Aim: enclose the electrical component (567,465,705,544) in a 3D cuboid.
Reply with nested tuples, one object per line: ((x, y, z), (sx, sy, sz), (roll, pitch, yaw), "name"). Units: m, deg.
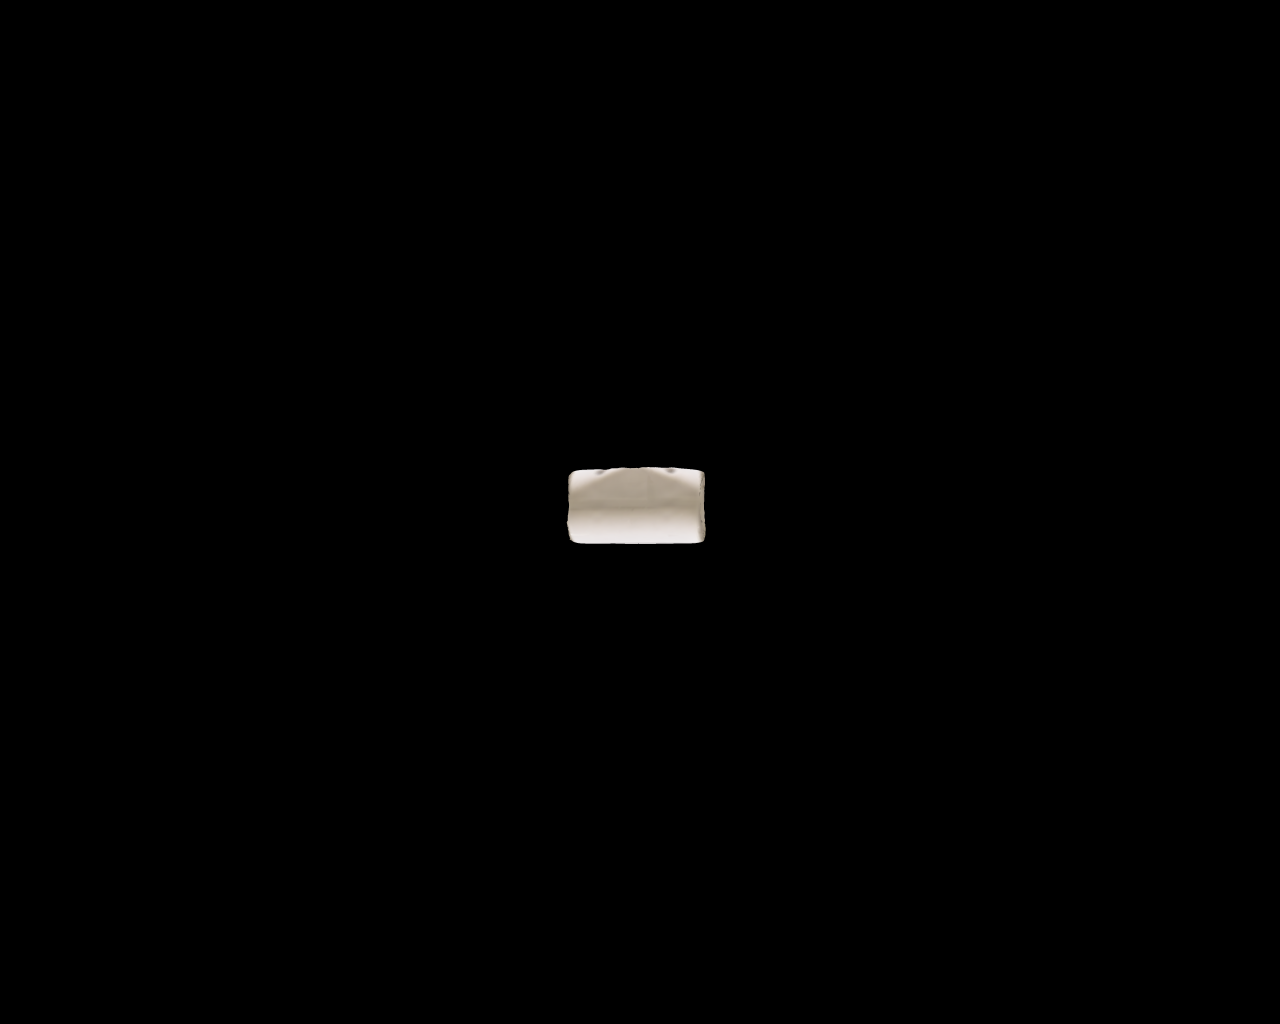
((0.001, -0.003, 0.650), (0.077, 0.044, 0.079), (0, -3, 7), "electrical component")
